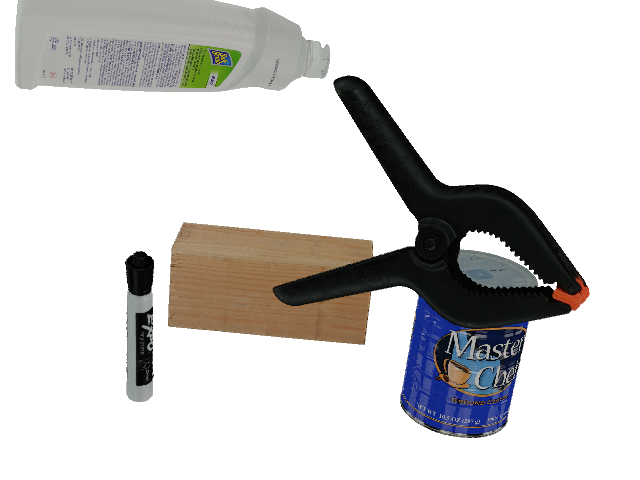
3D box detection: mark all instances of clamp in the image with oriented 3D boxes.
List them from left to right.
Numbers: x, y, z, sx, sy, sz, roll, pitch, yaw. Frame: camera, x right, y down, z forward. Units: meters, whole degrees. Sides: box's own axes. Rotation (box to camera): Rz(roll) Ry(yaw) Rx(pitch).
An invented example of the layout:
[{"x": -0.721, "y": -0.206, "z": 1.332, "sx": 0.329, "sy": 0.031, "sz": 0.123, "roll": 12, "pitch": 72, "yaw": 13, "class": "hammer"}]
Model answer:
[{"x": 0.074, "y": -0.011, "z": 0.696, "sx": 0.210, "sy": 0.165, "sz": 0.036, "roll": 16, "pitch": 16, "yaw": 22, "class": "clamp"}]

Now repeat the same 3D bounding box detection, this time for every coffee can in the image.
[{"x": 0.133, "y": 0.092, "z": 0.970, "sx": 0.103, "sy": 0.140, "sz": 0.103, "roll": 6, "pitch": 22, "yaw": -3, "class": "coffee can"}]

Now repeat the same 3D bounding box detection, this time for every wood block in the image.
[{"x": -0.051, "y": 0.045, "z": 1.130, "sx": 0.206, "sy": 0.091, "sz": 0.090, "roll": 6, "pitch": 19, "yaw": 0, "class": "wood block"}]

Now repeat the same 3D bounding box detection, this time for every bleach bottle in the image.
[{"x": -0.119, "y": -0.158, "z": 0.875, "sx": 0.250, "sy": 0.068, "sz": 0.103, "roll": 5, "pitch": -26, "yaw": -14, "class": "bleach bottle"}]

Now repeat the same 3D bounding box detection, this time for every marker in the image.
[{"x": -0.124, "y": 0.060, "z": 0.733, "sx": 0.020, "sy": 0.121, "sz": 0.020, "roll": 4, "pitch": 33, "yaw": -3, "class": "marker"}]
